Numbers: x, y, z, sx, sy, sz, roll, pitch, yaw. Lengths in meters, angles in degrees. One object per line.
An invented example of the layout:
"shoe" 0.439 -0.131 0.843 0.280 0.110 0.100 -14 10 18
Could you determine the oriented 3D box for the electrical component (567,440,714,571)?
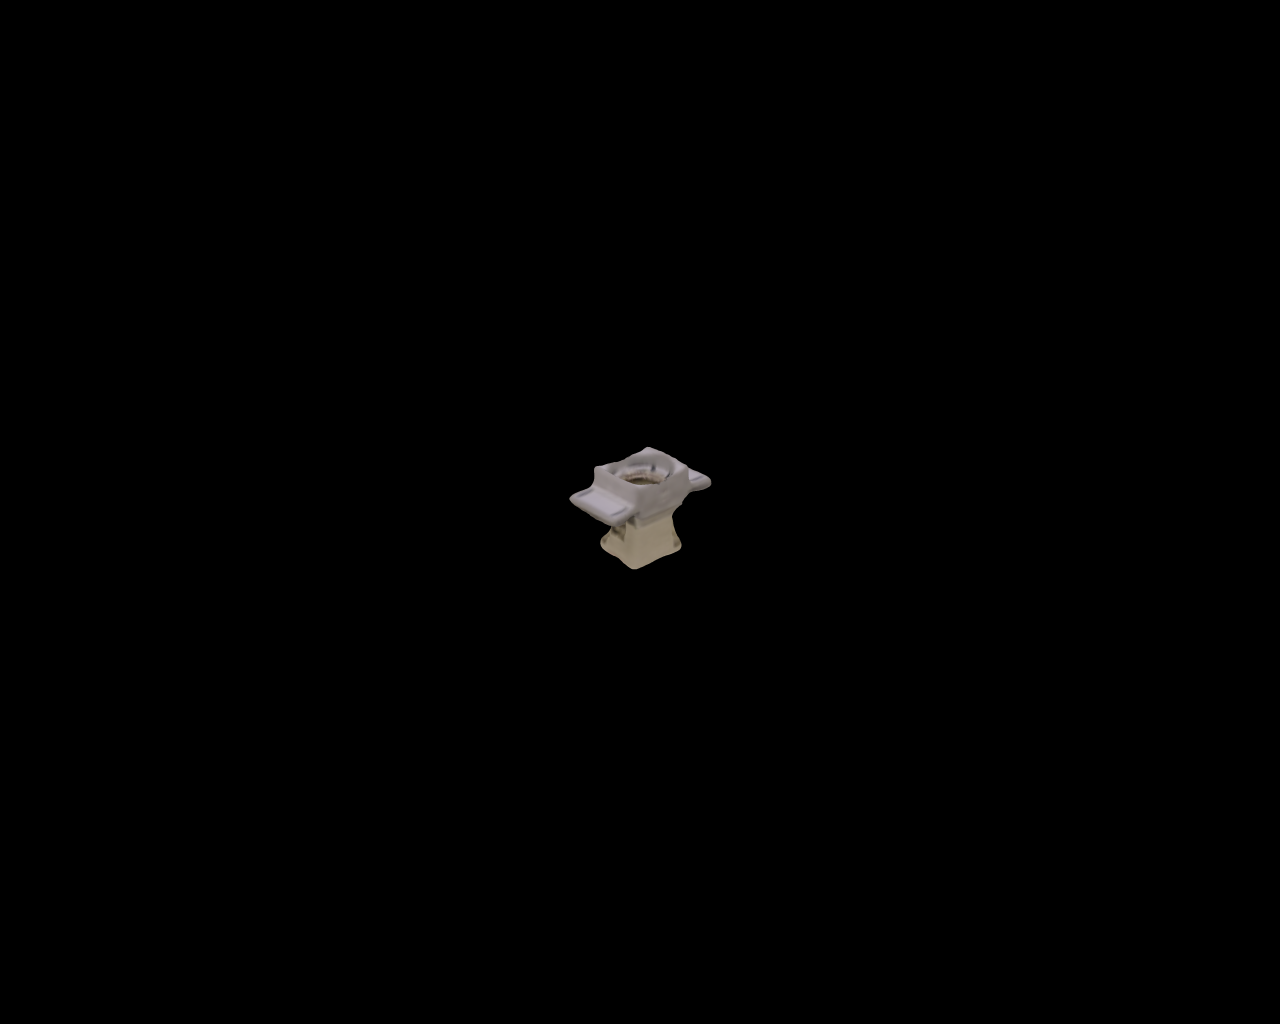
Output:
"electrical component" 0.001 -0.003 0.650 0.081 0.063 0.042 -22 37 -33
